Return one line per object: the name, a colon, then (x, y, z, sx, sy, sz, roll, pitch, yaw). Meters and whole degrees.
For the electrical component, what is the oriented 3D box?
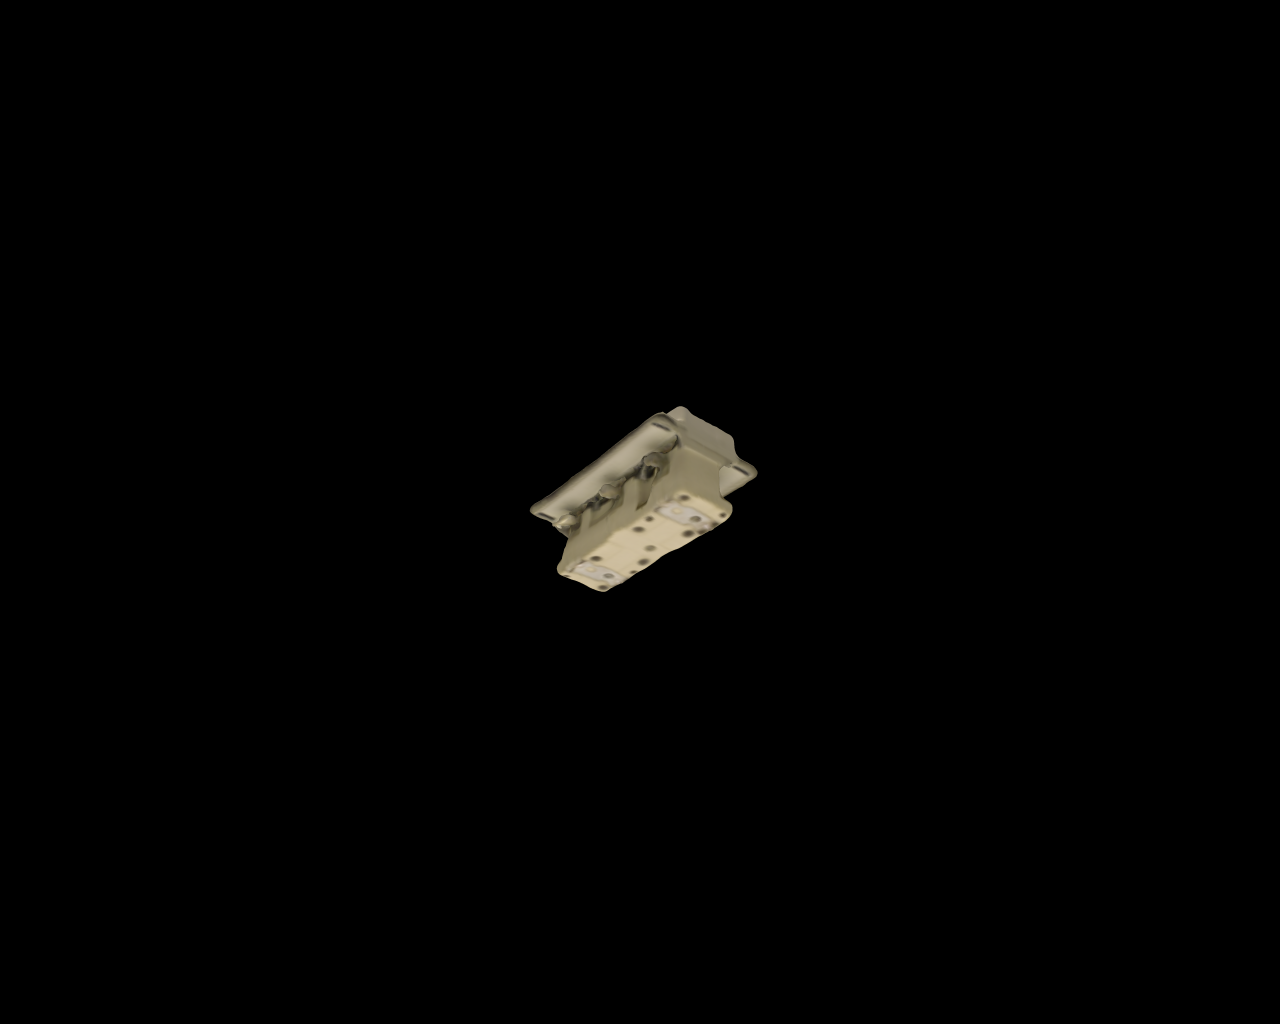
electrical component: (0.001, -0.003, 0.650, 0.078, 0.063, 0.121, 27, -44, -33)
